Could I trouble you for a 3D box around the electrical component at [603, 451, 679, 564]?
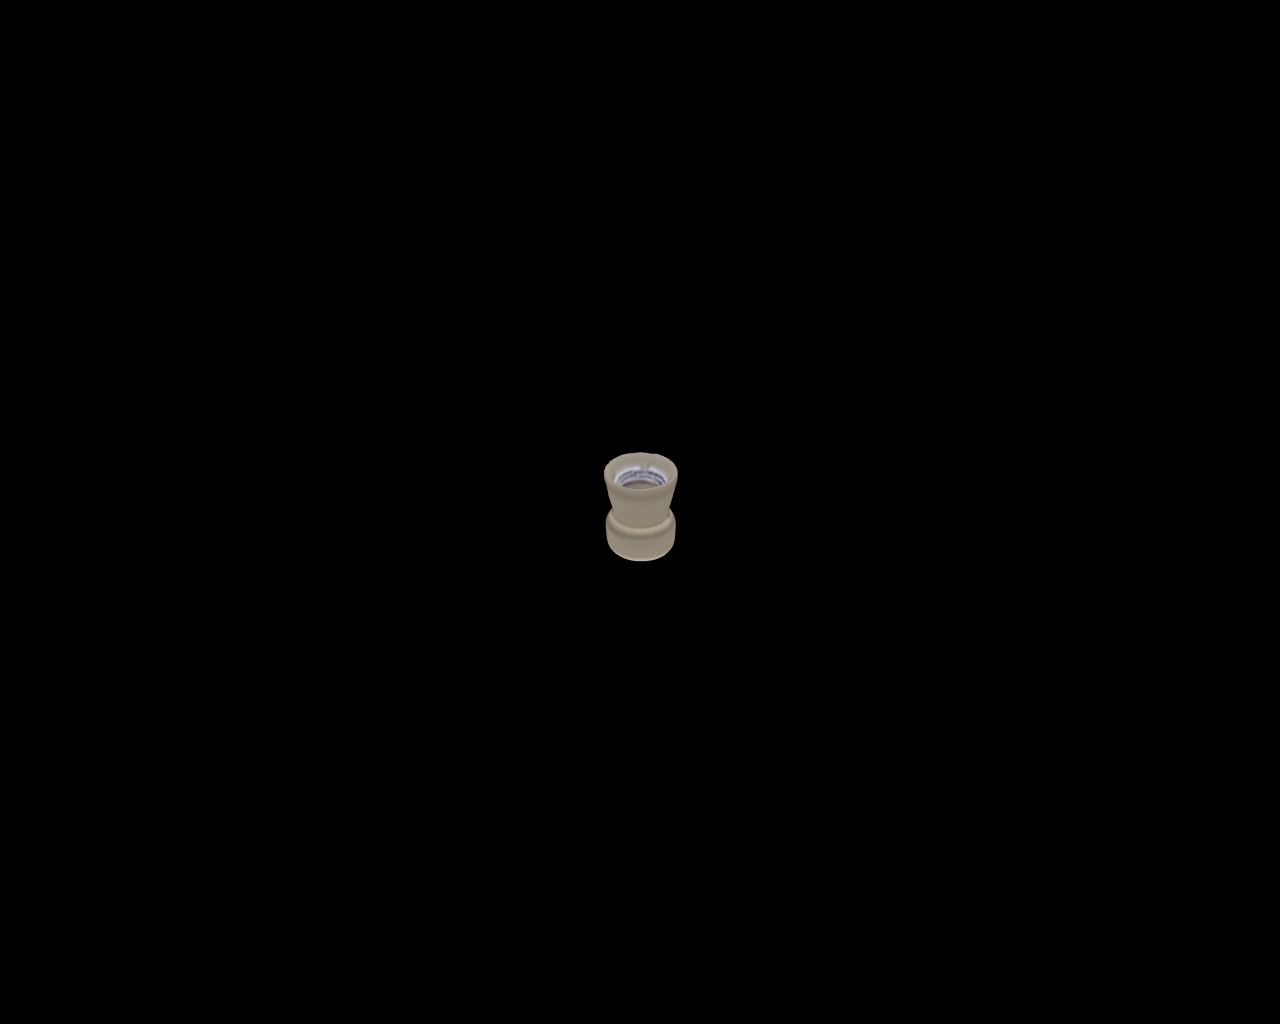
[{"bbox_3d":[0.001,-0.003,0.650,0.045,0.055,0.045,0,34,0],"label":"electrical component"}]
